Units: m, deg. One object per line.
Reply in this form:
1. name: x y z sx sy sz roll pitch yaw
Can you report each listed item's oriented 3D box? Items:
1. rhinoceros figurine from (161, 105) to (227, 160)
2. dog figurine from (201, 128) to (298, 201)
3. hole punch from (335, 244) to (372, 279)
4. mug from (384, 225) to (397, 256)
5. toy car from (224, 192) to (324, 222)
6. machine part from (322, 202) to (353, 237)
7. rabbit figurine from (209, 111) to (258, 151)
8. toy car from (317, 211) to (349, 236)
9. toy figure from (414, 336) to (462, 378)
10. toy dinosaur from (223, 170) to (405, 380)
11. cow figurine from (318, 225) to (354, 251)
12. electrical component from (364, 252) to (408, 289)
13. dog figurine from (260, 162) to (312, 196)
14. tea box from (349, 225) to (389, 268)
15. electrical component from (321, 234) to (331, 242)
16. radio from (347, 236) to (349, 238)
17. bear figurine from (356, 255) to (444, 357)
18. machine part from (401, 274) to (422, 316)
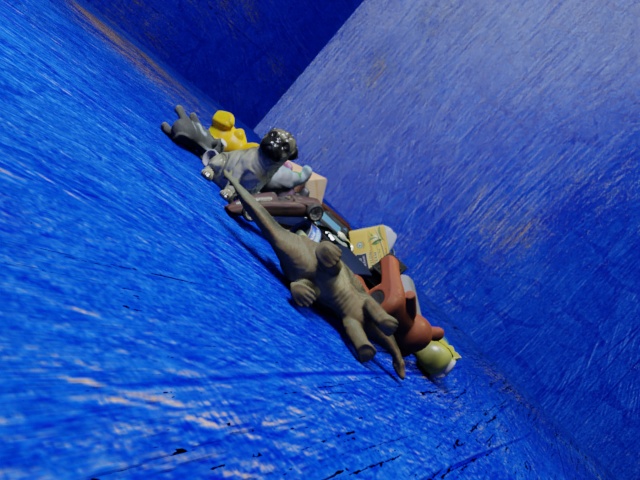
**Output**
1. rhinoceros figurine: -0.292 -0.247 1.284 0.112 0.073 0.190 43 7 18
2. dog figurine: -0.150 -0.179 1.166 0.172 0.190 0.121 44 7 25
3. hole punch: 0.032 0.062 1.127 0.115 0.092 0.142 28 19 -50
4. mug: 0.174 0.019 1.523 0.109 0.107 0.081 42 -7 -17
5. toy car: -0.088 -0.068 1.067 0.202 0.053 0.089 1 20 -29
6. machine part: 0.002 -0.075 1.745 0.201 0.087 0.201 39 4 -15
7. rabbit figurine: -0.224 -0.239 1.449 0.173 0.122 0.162 24 -19 9
8. toy car: 0.007 -0.018 1.401 0.109 0.103 0.161 44 7 7
9. toy figure: 0.255 0.253 1.212 0.089 0.082 0.180 31 11 3
10. toy dinosaur: -0.006 0.056 0.911 0.471 0.105 0.198 50 -2 -7
11. cow figurine: -0.004 -0.004 1.290 0.167 0.098 0.068 42 13 -1
12. electrical component: 0.134 0.091 1.214 0.058 0.115 0.134 46 35 12
13. dog figurine: -0.135 -0.131 1.348 0.219 0.191 0.109 -10 27 -44
14. tea box: 0.138 0.050 1.417 0.068 0.098 0.169 -36 114 -83
15. electrical component: -0.010 0.022 1.199 0.119 0.075 0.048 40 7 -43
16. radio: 0.016 -0.020 1.585 0.229 0.073 0.131 40 7 -15
17. bear figurine: 0.156 0.141 1.071 0.195 0.120 0.132 39 26 -42
18. machine part: 0.199 0.162 1.278 0.079 0.079 0.243 39 26 -25
